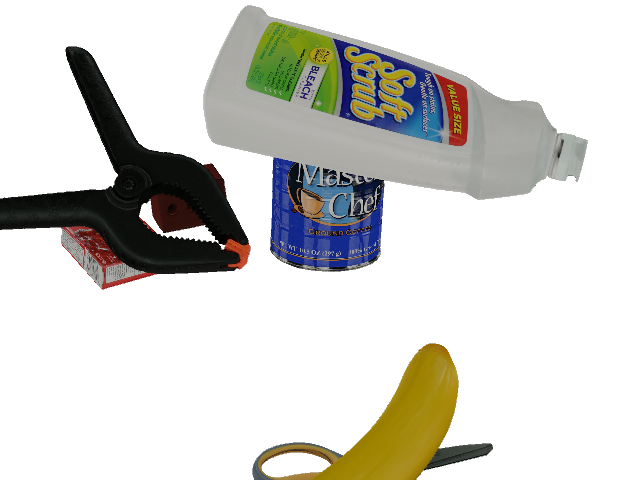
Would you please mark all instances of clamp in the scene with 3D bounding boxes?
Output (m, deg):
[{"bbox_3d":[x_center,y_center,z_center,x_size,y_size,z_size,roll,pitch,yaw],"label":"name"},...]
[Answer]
[{"bbox_3d":[-0.142,-0.046,0.793,0.210,0.164,0.036,23,-19,-1],"label":"clamp"}]

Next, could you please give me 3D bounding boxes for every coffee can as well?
[{"bbox_3d":[0.007,-0.056,0.953,0.103,0.140,0.103,2,22,-1],"label":"coffee can"}]

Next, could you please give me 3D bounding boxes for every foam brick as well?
[{"bbox_3d":[-0.148,-0.048,1.193,0.078,0.053,0.051,-13,29,-15],"label":"foam brick"}]

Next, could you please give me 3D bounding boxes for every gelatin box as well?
[{"bbox_3d":[-0.194,0.004,1.008,0.073,0.030,0.089,-16,39,-34],"label":"gelatin box"}]

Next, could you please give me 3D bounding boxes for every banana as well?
[{"bbox_3d":[0.027,0.116,0.590,0.070,0.037,0.197,19,42,41],"label":"banana"}]

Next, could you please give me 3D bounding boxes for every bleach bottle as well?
[{"bbox_3d":[0.054,-0.087,0.724,0.251,0.102,0.068,13,-33,11],"label":"bleach bottle"}]

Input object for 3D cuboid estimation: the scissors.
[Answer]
[{"bbox_3d":[0.047,0.198,0.847,0.201,0.096,0.016,4,-44,-8],"label":"scissors"}]
